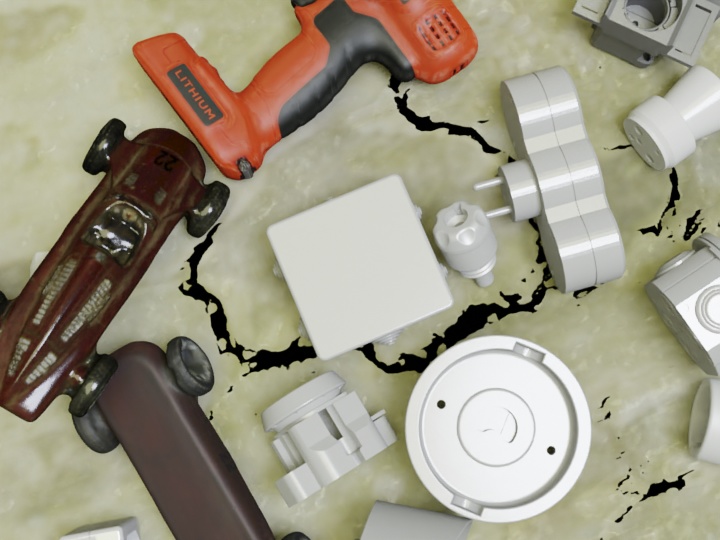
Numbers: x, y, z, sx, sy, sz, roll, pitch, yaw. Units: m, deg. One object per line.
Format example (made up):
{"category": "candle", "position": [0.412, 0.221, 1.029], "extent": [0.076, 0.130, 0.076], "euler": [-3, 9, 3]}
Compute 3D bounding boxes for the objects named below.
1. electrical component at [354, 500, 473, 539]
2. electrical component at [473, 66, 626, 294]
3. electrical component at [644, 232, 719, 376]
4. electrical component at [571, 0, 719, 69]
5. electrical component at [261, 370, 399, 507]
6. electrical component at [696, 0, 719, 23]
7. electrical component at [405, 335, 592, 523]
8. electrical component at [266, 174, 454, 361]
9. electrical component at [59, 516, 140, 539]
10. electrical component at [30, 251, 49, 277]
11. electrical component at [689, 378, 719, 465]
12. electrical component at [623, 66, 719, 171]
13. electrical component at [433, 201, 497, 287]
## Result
{"category": "electrical component", "position": [0.022, 0.184, 0.626], "extent": [0.064, 0.099, 0.099], "euler": [16, 85, 8]}
{"category": "electrical component", "position": [0.108, -0.052, 0.667], "extent": [0.074, 0.052, 0.138], "euler": [-16, 85, 0]}
{"category": "electrical component", "position": [0.213, 0.022, 0.647], "extent": [0.051, 0.080, 0.080], "euler": [-34, 85, 3]}
{"category": "electrical component", "position": [0.175, -0.157, 0.671], "extent": [0.081, 0.064, 0.042], "euler": [26, 84, 2]}
{"category": "electrical component", "position": [-0.024, 0.098, 0.650], "extent": [0.078, 0.058, 0.057], "euler": [-27, 81, -31]}
{"category": "electrical component", "position": [0.271, -0.204, 0.680], "extent": [0.138, 0.052, 0.073], "euler": [-44, 86, -3]}
{"category": "electrical component", "position": [0.080, 0.094, 0.650], "extent": [0.108, 0.060, 0.108], "euler": [0, 85, 1]}
{"category": "electrical component", "position": [0.000, 0.000, 0.665], "extent": [0.100, 0.048, 0.099], "euler": [-23, 85, -2]}
{"category": "electrical component", "position": [-0.170, 0.199, 0.649], "extent": [0.076, 0.047, 0.083], "euler": [-10, 85, -1]}
{"category": "electrical component", "position": [-0.184, 0.020, 0.668], "extent": [0.043, 0.043, 0.062], "euler": [3, 86, 1]}
{"category": "electrical component", "position": [0.230, 0.094, 0.652], "extent": [0.047, 0.055, 0.055], "euler": [11, 85, 5]}
{"category": "electrical component", "position": [0.200, -0.095, 0.674], "extent": [0.055, 0.045, 0.045], "euler": [-36, 85, -2]}
{"category": "electrical component", "position": [0.069, -0.012, 0.663], "extent": [0.035, 0.061, 0.035], "euler": [-15, 46, 16]}
